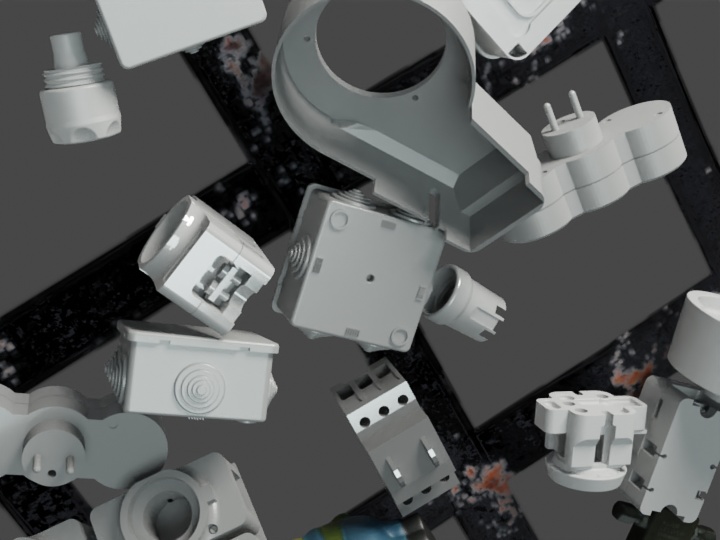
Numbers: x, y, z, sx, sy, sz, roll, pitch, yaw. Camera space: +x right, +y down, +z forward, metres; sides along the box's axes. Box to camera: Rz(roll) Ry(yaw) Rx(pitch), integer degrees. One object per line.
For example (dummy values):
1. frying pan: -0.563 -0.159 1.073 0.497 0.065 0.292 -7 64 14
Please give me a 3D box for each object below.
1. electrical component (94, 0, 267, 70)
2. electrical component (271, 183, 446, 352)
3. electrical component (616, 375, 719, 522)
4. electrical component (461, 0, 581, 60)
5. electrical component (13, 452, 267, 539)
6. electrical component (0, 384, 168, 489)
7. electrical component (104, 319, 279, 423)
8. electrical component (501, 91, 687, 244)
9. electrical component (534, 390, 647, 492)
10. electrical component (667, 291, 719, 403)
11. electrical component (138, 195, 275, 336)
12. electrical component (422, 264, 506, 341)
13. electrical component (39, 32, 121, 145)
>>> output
1. electrical component: -0.112 -0.172 0.616 0.100 0.048 0.099 -22 109 -9
2. electrical component: 0.000 0.000 0.693 0.100 0.048 0.099 14 100 -20
3. electrical component: 0.225 0.128 0.786 0.050 0.056 0.089 14 101 -19
4. electrical component: 0.101 -0.193 0.664 0.113 0.057 0.078 -46 111 0
5. electrical component: -0.149 0.201 0.666 0.186 0.060 0.105 -25 68 -4
6. electrical component: -0.187 0.107 0.658 0.138 0.074 0.052 6 103 -17
7. electrical component: -0.103 0.061 0.656 0.100 0.100 0.048 6 90 -17
8. electrical component: 0.143 -0.080 0.709 0.138 0.052 0.073 -27 110 -7
9. electrical component: 0.163 0.122 0.767 0.078 0.058 0.057 0 102 -15
10. electrical component: 0.270 0.064 0.756 0.108 0.108 0.060 14 107 -18
11. electrical component: -0.095 -0.007 0.644 0.056 0.089 0.050 37 93 -21
12. electrical component: 0.070 0.023 0.725 0.046 0.040 0.040 29 95 -27
13. electrical component: -0.164 -0.106 0.623 0.043 0.043 0.062 -12 106 -12
